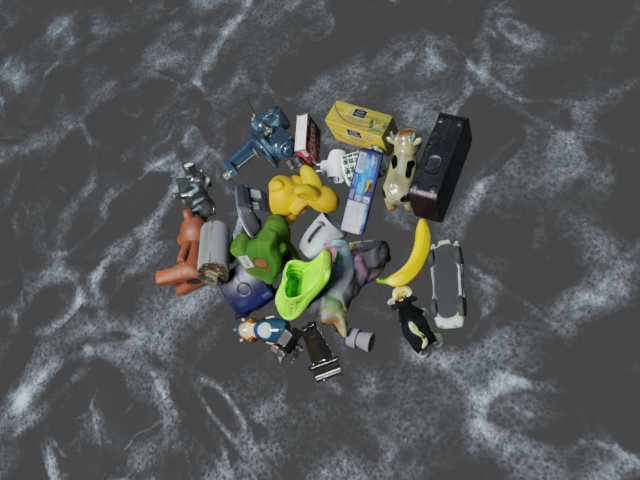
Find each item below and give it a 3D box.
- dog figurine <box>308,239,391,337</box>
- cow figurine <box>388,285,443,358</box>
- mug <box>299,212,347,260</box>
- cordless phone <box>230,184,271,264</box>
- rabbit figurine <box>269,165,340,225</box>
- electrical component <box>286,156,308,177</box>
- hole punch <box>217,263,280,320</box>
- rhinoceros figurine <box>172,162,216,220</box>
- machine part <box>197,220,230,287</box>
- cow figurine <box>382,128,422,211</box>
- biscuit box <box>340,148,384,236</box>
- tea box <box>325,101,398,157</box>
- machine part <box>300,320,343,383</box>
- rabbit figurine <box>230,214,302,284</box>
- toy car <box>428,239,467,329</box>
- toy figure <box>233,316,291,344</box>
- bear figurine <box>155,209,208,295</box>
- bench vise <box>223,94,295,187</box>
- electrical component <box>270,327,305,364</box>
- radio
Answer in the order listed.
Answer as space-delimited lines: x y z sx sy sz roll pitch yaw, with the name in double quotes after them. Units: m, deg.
0.068 0.108 1.228 0.191 0.108 0.219 1 90 -17 "dog figurine"
0.195 0.165 1.160 0.068 0.098 0.167 -34 60 13 "cow figurine"
-0.003 -0.004 1.305 0.081 0.109 0.107 46 104 21 "mug"
-0.205 -0.039 1.410 0.147 0.089 0.184 -108 38 -54 "cordless phone"
-0.036 -0.117 1.348 0.173 0.162 0.122 11 61 7 "rabbit figurine"
-0.049 -0.174 1.410 0.063 0.094 0.021 -10 28 49 "electrical component"
-0.183 0.117 1.337 0.142 0.092 0.116 -32 65 4 "hole punch"
-0.353 -0.138 1.511 0.112 0.073 0.190 -33 62 8 "rhinoceros figurine"
-0.261 0.029 1.331 0.079 0.079 0.243 -26 38 11 "machine part"
0.196 -0.177 1.277 0.086 0.127 0.195 10 76 22 "cow figurine"
0.100 -0.115 1.277 0.059 0.063 0.202 15 101 6 "biscuit box"
0.109 -0.284 1.371 0.170 0.098 0.068 24 79 30 "tea box"
-0.003 0.251 1.219 0.084 0.039 0.138 -20 90 18 "machine part"
-0.108 0.012 1.298 0.121 0.159 0.170 -19 30 32 "rabbit figurine"
0.280 0.094 1.178 0.074 0.056 0.202 -9 65 25 "toy car"
-0.147 0.216 1.300 0.155 0.057 0.064 -4 53 22 "toy figure"
-0.354 0.028 1.422 0.132 0.120 0.196 -21 62 17 "bear figurine"
-0.177 -0.257 1.465 0.240 0.128 0.224 -40 58 -2 "bench vise"
-0.070 0.244 1.238 0.045 0.102 0.078 39 97 25 "electrical component"
0.279 -0.168 1.237 0.073 0.131 0.229 16 77 25 "radio"
